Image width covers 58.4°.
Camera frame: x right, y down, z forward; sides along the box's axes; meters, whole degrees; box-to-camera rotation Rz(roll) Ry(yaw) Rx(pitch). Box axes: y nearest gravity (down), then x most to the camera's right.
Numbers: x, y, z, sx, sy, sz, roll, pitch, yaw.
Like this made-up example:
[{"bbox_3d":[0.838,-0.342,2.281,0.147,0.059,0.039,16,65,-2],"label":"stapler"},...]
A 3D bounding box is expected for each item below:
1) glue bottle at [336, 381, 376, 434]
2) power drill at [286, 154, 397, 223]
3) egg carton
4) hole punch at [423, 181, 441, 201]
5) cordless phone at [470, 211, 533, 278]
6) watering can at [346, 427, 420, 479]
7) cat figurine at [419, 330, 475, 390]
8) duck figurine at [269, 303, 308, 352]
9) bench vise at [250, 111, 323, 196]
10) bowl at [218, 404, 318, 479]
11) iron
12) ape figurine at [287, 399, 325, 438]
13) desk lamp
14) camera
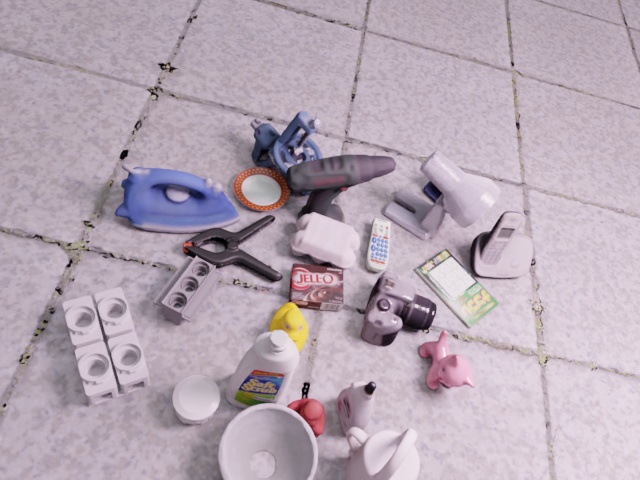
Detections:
[{"bbox_3d":[0.069,0.284,1.008,0.037,0.173,0.078,-8,58,-20],"label":"glue bottle"},{"bbox_3d":[0.033,-0.109,1.252,0.230,0.208,0.075,-3,57,-17],"label":"power drill"},{"bbox_3d":[0.012,0.004,1.254,0.150,0.069,0.107,19,53,-1],"label":"egg carton"},{"bbox_3d":[0.329,-0.143,1.431,0.108,0.091,0.101,43,56,16],"label":"hole punch"},{"bbox_3d":[0.432,0.005,1.296,0.148,0.185,0.094,1,56,-15],"label":"cordless phone"},{"bbox_3d":[0.121,0.372,0.947,0.173,0.194,0.101,21,53,0],"label":"watering can"},{"bbox_3d":[0.254,0.240,1.124,0.067,0.117,0.127,-1,56,-15],"label":"cat figurine"},{"bbox_3d":[-0.056,0.163,1.114,0.077,0.086,0.104,5,55,-12],"label":"duck figurine"},{"bbox_3d":[-0.078,-0.218,1.291,0.207,0.219,0.121,26,53,4],"label":"bench vise"},{"bbox_3d":[-0.091,0.368,0.966,0.167,0.074,0.167,7,54,-10],"label":"bowl"},{"bbox_3d":[-0.290,-0.098,1.197,0.258,0.141,0.118,5,55,-12],"label":"iron"},{"bbox_3d":[-0.020,0.311,1.016,0.076,0.092,0.077,-28,66,-29],"label":"ape figurine"},{"bbox_3d":[0.277,-0.094,1.305,0.203,0.213,0.118,32,54,8],"label":"desk lamp"},{"bbox_3d":[0.167,0.145,1.178,0.137,0.101,0.143,21,53,0],"label":"camera"}]
